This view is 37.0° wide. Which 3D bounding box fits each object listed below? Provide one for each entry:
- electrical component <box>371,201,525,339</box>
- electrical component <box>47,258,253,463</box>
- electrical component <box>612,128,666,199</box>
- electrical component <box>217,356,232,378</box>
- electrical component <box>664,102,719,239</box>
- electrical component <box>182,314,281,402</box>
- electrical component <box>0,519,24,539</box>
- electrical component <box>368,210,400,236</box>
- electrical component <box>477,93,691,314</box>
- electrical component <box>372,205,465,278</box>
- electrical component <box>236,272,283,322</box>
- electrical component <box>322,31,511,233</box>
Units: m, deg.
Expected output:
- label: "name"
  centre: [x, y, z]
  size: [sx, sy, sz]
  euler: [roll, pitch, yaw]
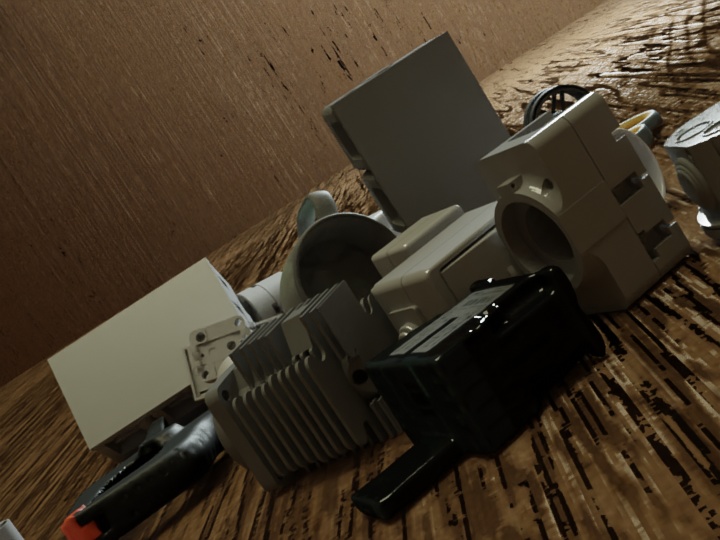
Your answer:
- label: "electrical component"
  centre: [0.058, 0.013, 0.542]
  size: [0.096, 0.061, 0.061]
  euler: [-38, 9, -30]
- label: "electrical component"
  centre: [-0.157, 0.075, 0.860]
  size: [0.150, 0.089, 0.061]
  euler: [-33, -26, -1]
- label: "electrical component"
  centre: [0.134, -0.045, 0.608]
  size: [0.057, 0.058, 0.078]
  euler: [-29, 8, 44]
- label: "electrical component"
  centre: [-0.060, 0.073, 0.629]
  size: [0.044, 0.044, 0.065]
  euler: [-34, 28, -7]
- label: "electrical component"
  centre: [0.183, -0.053, 0.488]
  size: [0.080, 0.051, 0.080]
  euler: [-32, 8, 5]
- label: "electrical component"
  centre: [-0.091, 0.061, 0.779]
  size: [0.081, 0.042, 0.064]
  euler: [-20, -18, 7]
- label: "electrical component"
  centre: [-0.225, 0.191, 0.584]
  size: [0.113, 0.057, 0.078]
  euler: [-27, 10, 35]
- label: "electrical component"
  centre: [0.000, 0.000, 0.834]
  size: [0.096, 0.061, 0.061]
  euler: [-24, 12, 47]
- label: "electrical component"
  centre: [0.102, -0.027, 0.507]
  size: [0.056, 0.089, 0.050]
  euler: [-37, 9, -24]
- label: "electrical component"
  centre: [0.039, 0.008, 0.626]
  size: [0.047, 0.065, 0.077]
  euler: [-38, 9, -29]
- label: "electrical component"
  centre: [-0.078, 0.034, 0.961]
  size: [0.047, 0.055, 0.055]
  euler: [-33, 7, -26]
- label: "electrical component"
  centre: [0.053, -0.066, 0.709]
  size: [0.089, 0.150, 0.062]
  euler: [-34, 9, -5]
